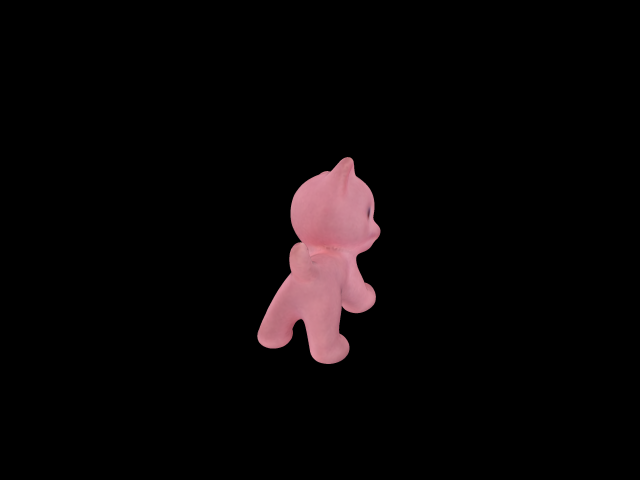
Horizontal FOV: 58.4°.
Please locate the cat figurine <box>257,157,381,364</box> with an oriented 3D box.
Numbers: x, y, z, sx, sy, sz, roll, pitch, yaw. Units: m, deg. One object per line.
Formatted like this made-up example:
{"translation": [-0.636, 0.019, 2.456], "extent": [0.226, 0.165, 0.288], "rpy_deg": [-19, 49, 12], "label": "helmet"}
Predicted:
{"translation": [0.004, 0.001, 0.400], "extent": [0.067, 0.118, 0.128], "rpy_deg": [8, 28, 16], "label": "cat figurine"}
